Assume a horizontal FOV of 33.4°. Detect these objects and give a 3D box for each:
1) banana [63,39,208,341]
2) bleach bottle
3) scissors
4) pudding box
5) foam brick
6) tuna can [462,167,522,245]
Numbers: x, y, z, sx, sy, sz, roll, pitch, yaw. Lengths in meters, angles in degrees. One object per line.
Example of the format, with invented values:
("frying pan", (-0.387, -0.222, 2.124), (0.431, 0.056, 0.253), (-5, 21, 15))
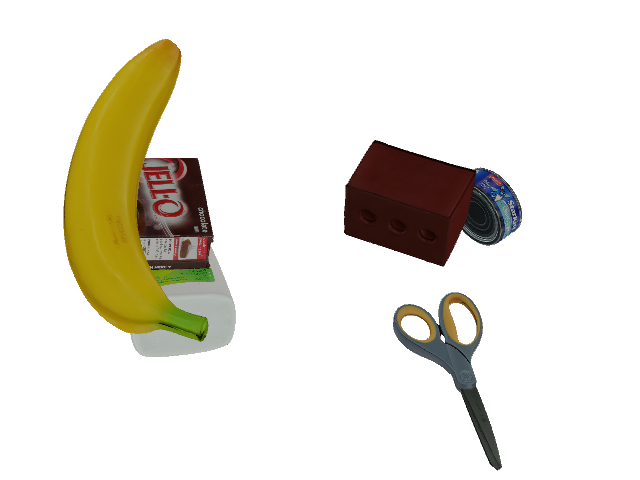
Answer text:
("banana", (-0.101, -0.026, 0.566), (0.069, 0.198, 0.037), (-5, -32, -8))
("bleach bottle", (-0.159, 0.024, 1.092), (0.102, 0.068, 0.251), (-4, 28, -17))
("scissors", (0.114, 0.123, 0.988), (0.096, 0.016, 0.201), (5, 44, 1))
("pudding box", (-0.137, -0.023, 0.854), (0.090, 0.039, 0.113), (-2, 40, -13))
("foam brick", (0.062, -0.026, 0.747), (0.078, 0.053, 0.051), (18, 50, 15))
("tuna can", (0.186, -0.038, 1.219), (0.033, 0.086, 0.086), (-33, 16, -26))
